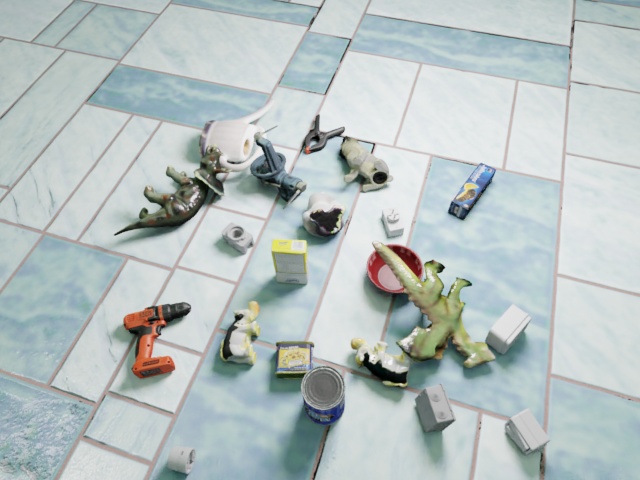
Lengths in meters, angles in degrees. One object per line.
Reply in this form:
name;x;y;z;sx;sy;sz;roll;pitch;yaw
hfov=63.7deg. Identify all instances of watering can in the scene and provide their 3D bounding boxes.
watering can;-0.288;-0.372;1.784;0.224;0.101;0.356;8;56;8

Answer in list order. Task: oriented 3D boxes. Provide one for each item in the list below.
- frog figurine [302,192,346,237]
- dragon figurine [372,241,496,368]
frog figurine;0.005;-0.080;1.591;0.138;0.121;0.161;-30;23;-7
dragon figurine;0.273;0.191;1.324;0.410;0.120;0.248;28;59;-4
